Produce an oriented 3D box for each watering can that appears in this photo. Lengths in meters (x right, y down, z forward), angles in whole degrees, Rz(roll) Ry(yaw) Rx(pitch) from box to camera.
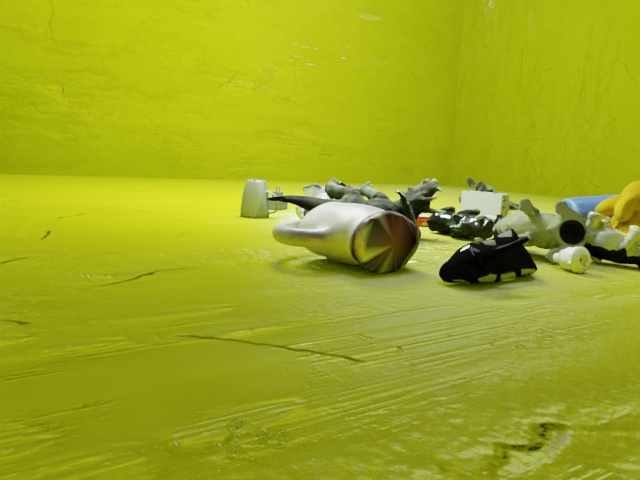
[{"bbox_3d":[0.084,-0.016,0.928,0.349,0.103,0.225,-6,13,-42],"label":"watering can"}]

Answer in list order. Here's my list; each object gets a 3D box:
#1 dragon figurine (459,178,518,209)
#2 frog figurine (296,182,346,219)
[{"bbox_3d":[0.747,-0.171,2.171,0.242,0.121,0.415,9,16,-20],"label":"dragon figurine"},{"bbox_3d":[0.004,-0.066,1.317,0.137,0.120,0.163,12,44,0],"label":"frog figurine"}]
